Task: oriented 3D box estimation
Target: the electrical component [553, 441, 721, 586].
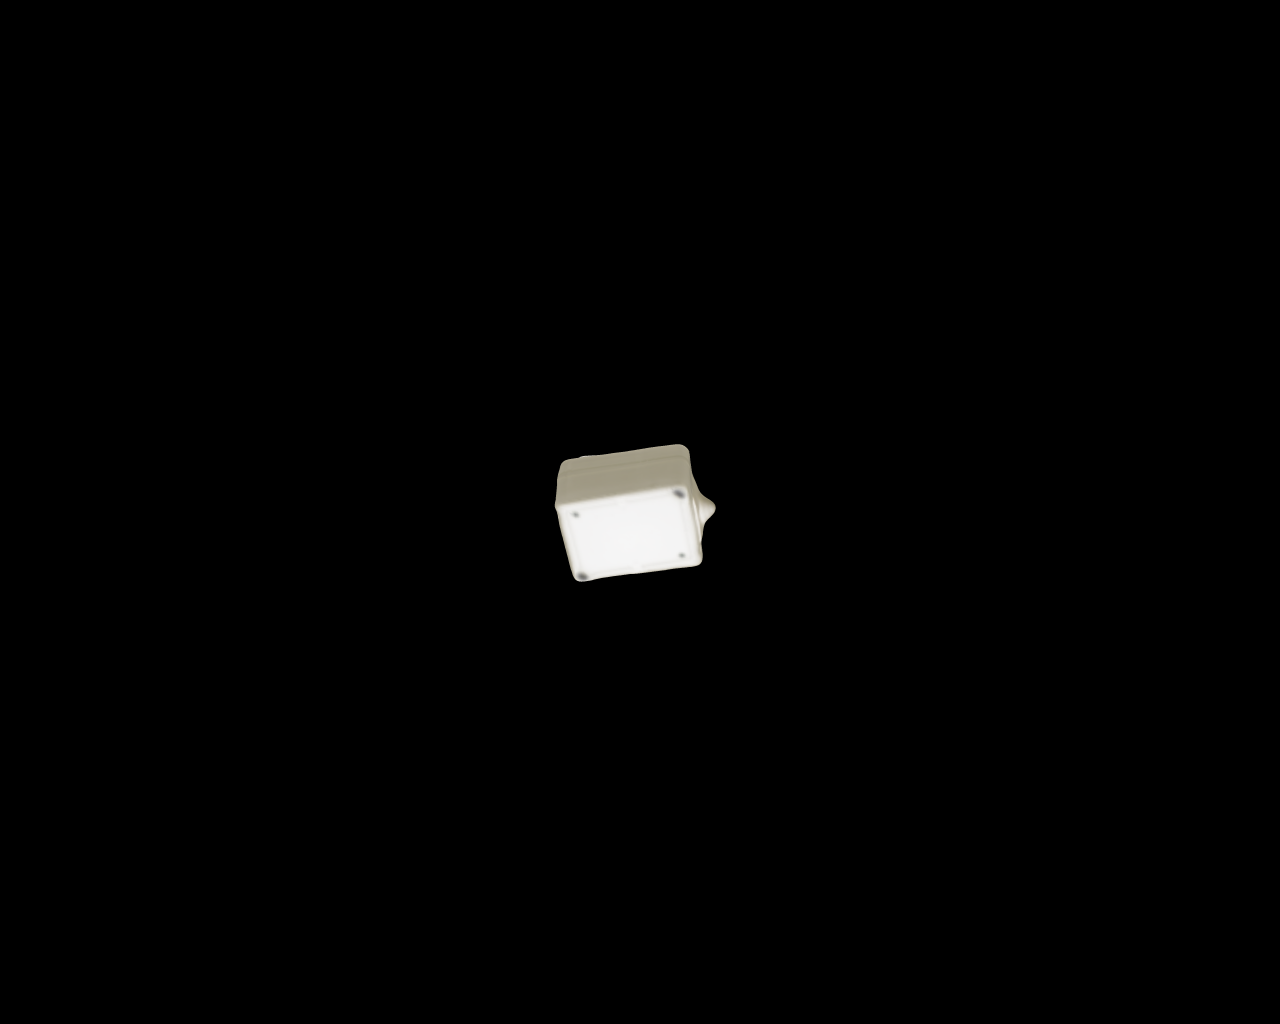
[{"bbox_3d":[0.001,-0.003,0.650,0.096,0.061,0.061,-8,34,5],"label":"electrical component"}]
